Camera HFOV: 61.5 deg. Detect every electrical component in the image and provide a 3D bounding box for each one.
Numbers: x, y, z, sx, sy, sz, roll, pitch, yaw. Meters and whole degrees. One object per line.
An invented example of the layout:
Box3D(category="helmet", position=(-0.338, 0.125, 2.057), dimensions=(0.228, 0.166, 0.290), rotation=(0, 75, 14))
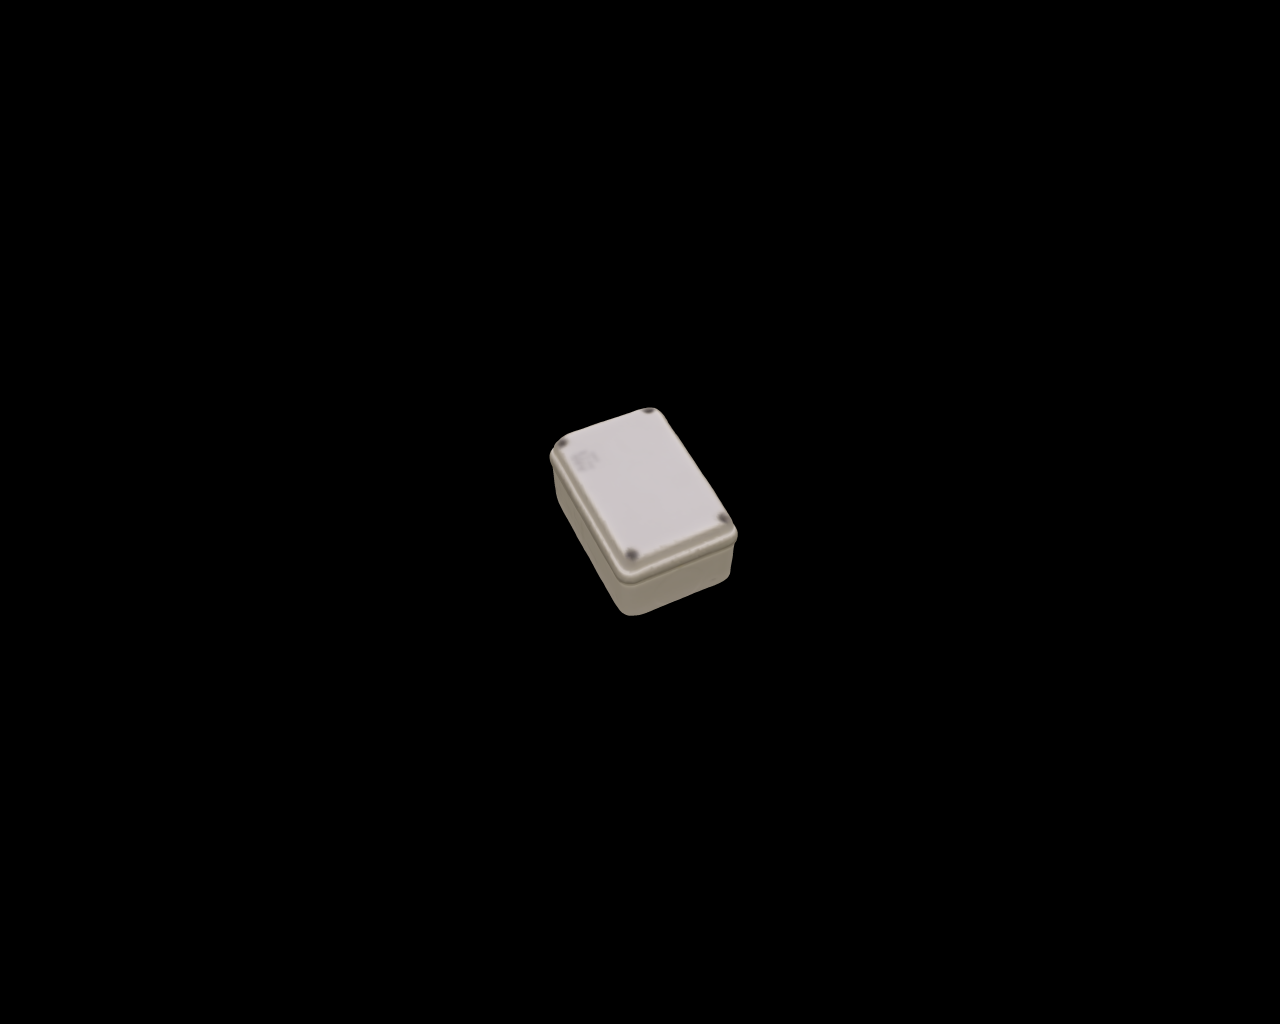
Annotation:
Box3D(category="electrical component", position=(0.001, -0.003, 0.650), dimensions=(0.078, 0.113, 0.057), rotation=(-21, -36, -16))
